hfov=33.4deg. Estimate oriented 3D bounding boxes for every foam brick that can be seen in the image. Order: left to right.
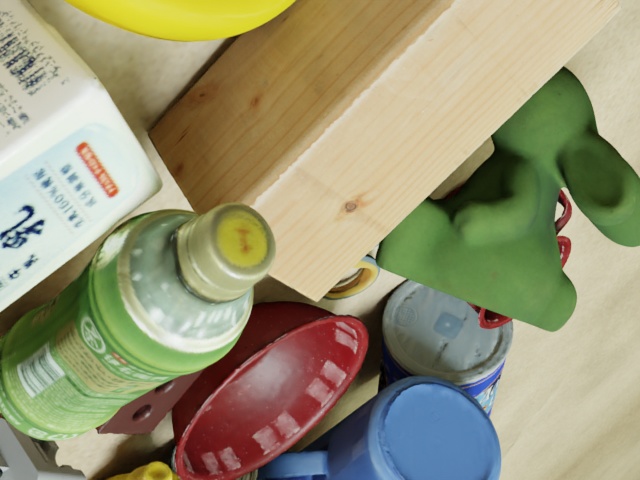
[{"bbox_3d":[-0.104,0.068,0.626,0.078,0.051,0.052,-50,152,13],"label":"foam brick"}]

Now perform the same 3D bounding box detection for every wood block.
[{"bbox_3d":[0.028,-0.081,0.518,0.206,0.090,0.090,-44,139,11],"label":"wood block"}]

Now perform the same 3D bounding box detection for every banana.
[{"bbox_3d":[-0.067,-0.117,0.440,0.197,0.037,0.070,-7,117,-51],"label":"banana"}]

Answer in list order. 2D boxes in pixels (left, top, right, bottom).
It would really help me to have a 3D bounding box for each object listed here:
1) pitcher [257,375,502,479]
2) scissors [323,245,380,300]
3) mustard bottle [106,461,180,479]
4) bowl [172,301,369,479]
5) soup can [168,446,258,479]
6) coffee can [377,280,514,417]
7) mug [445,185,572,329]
[{"bbox_3d":[0.031,0.198,0.846,0.149,0.145,0.243,-32,167,-35],"label":"pitcher"},{"bbox_3d":[-0.005,0.001,0.702,0.096,0.016,0.201,-51,151,12],"label":"scissors"},{"bbox_3d":[-0.128,0.219,0.759,0.058,0.096,0.192,-52,166,-47],"label":"mustard bottle"},{"bbox_3d":[-0.045,0.094,0.735,0.162,0.055,0.162,-32,151,-21],"label":"bowl"},{"bbox_3d":[-0.089,0.199,0.809,0.068,0.069,0.102,-21,145,-36],"label":"soup can"},{"bbox_3d":[0.100,0.106,0.889,0.102,0.103,0.140,-32,150,-20],"label":"coffee can"},{"bbox_3d":[0.138,-0.001,0.812,0.117,0.082,0.093,-45,152,4],"label":"mug"}]
